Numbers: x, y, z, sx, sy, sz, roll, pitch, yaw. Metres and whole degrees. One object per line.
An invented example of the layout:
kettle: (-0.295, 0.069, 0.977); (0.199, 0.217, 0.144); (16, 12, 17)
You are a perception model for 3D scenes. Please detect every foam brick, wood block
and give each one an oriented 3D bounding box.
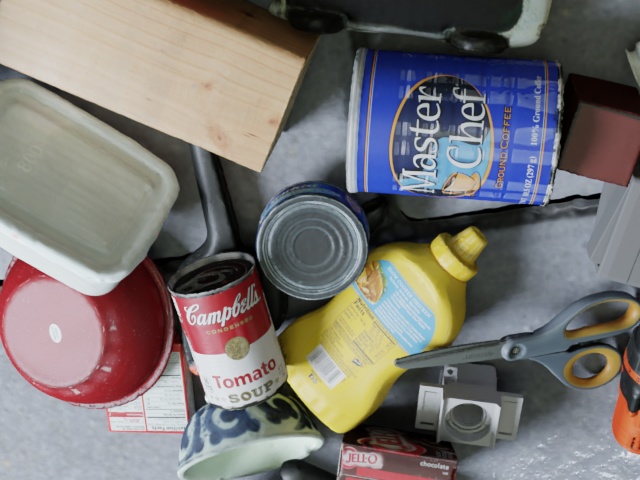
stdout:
foam brick: (0.195, -0.079, 0.751); (0.053, 0.078, 0.051); (14, 115, 3)
wood block: (-0.114, -0.139, 0.759); (0.206, 0.090, 0.090); (23, 114, -2)

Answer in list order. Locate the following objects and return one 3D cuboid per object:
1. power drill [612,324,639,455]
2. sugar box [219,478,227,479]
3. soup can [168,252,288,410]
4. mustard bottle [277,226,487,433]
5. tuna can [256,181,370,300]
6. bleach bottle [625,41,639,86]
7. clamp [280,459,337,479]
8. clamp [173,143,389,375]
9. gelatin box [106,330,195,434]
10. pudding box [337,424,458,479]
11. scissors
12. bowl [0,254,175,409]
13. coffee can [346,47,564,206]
power drill: (0.320, 0.100, 0.795); (0.188, 0.057, 0.184); (3, 139, 7)
sugar box: (-0.075, 0.284, 0.934); (0.093, 0.048, 0.176); (24, 129, -4)
soup can: (-0.069, 0.069, 0.812); (0.068, 0.068, 0.102); (-11, 112, 12)
mustard bottle: (0.056, 0.058, 0.833); (0.192, 0.058, 0.096); (-44, 73, 21)
tuna can: (-0.005, 0.001, 0.800); (0.086, 0.033, 0.086); (1, 109, 2)
bleach bottle: (0.332, -0.156, 0.707); (0.251, 0.068, 0.102); (-21, 125, 20)
clamp: (0.039, 0.242, 0.926); (0.171, 0.039, 0.120); (14, 140, -4)
clamp: (-0.067, 0.012, 0.846); (0.164, 0.036, 0.210); (31, 111, -7)
gelatin box: (-0.146, 0.121, 0.907); (0.073, 0.030, 0.089); (-1, 112, 7)
pudding box: (0.061, 0.177, 0.857); (0.090, 0.113, 0.039); (9, 87, 4)
scissors: (0.158, 0.096, 0.828); (0.201, 0.016, 0.096); (-19, 122, -7)
bowl: (-0.200, 0.067, 0.855); (0.162, 0.055, 0.162); (4, 102, 18)
coffee can: (0.093, -0.080, 0.750); (0.140, 0.102, 0.103); (5, 113, 5)
